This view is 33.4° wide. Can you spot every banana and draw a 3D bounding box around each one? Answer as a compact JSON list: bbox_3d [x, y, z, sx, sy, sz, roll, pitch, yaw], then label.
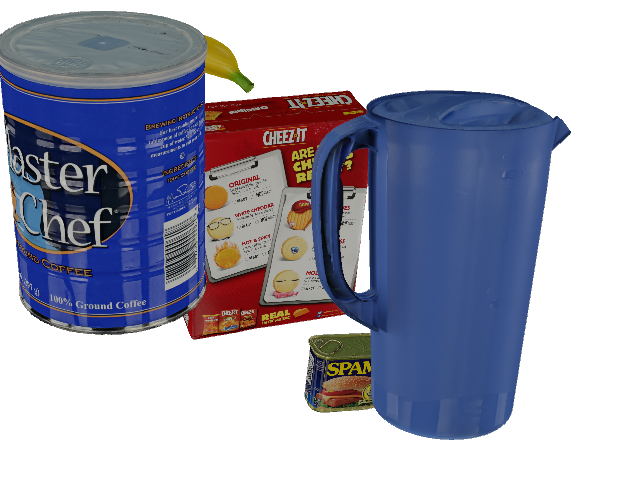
[{"bbox_3d":[-0.162,-0.179,1.061,0.197,0.070,0.037,-7,-39,-30],"label":"banana"}]

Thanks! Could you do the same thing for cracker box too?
[{"bbox_3d":[-0.046,-0.023,0.976,0.164,0.214,0.072,-8,34,-19],"label":"cracker box"}]

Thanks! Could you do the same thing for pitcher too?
[{"bbox_3d":[0.085,0.017,0.774,0.149,0.243,0.144,11,21,25],"label":"pitcher"}]

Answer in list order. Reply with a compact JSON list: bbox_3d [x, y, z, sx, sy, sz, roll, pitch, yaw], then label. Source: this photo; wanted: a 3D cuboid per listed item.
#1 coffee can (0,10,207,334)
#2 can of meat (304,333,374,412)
[{"bbox_3d":[-0.110,-0.037,0.556,0.103,0.140,0.103,2,28,-1],"label":"coffee can"},{"bbox_3d":[0.032,0.169,1.361,0.102,0.084,0.057,-1,24,-17],"label":"can of meat"}]
